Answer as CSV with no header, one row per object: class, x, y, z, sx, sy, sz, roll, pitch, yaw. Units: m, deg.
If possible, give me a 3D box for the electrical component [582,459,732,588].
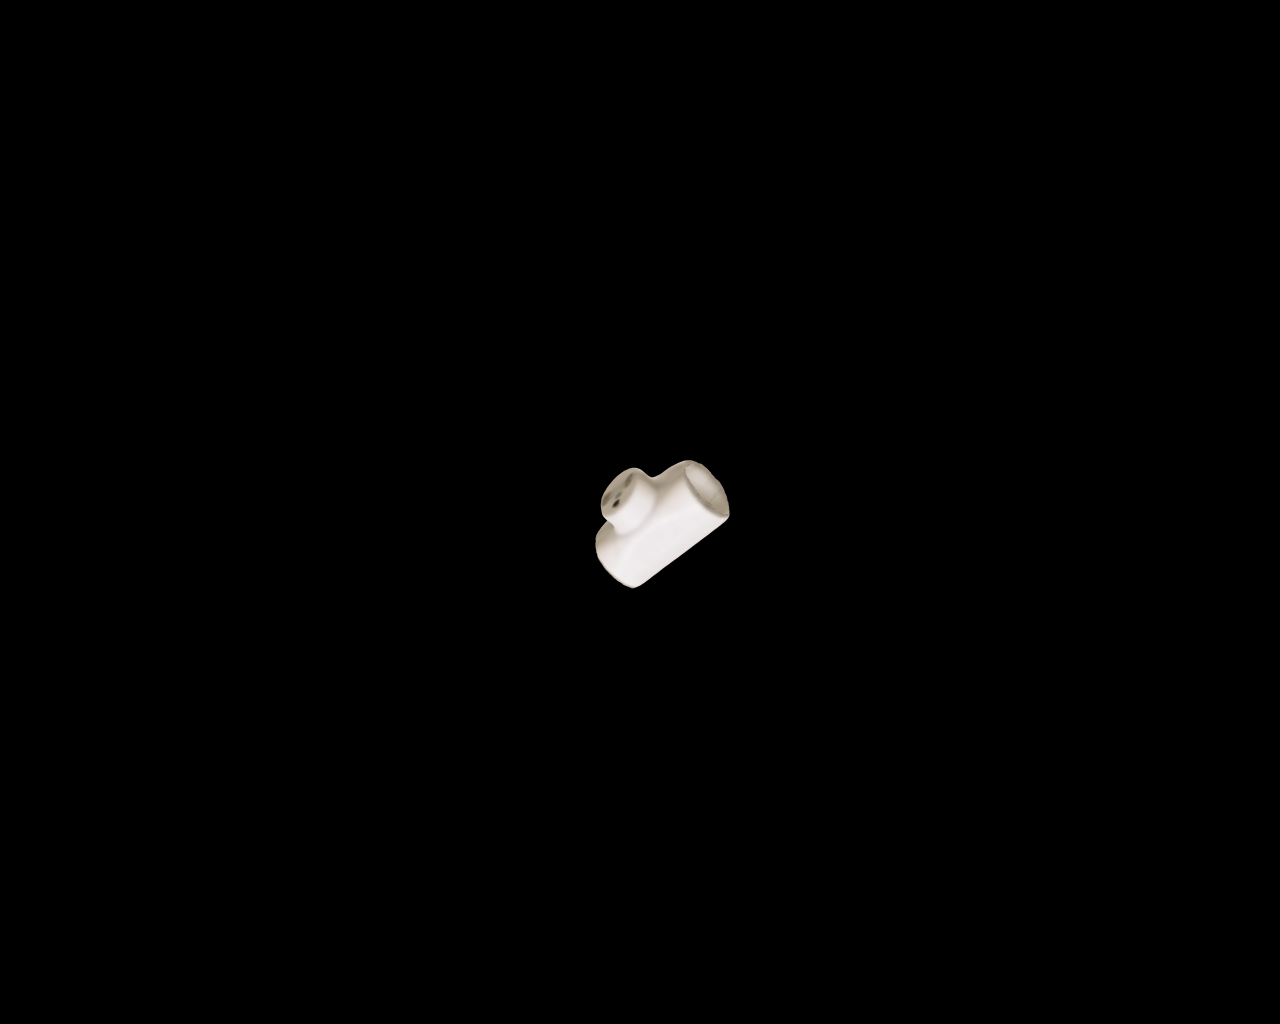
electrical component,0.001,-0.003,0.650,0.079,0.044,0.077,39,-62,-25
